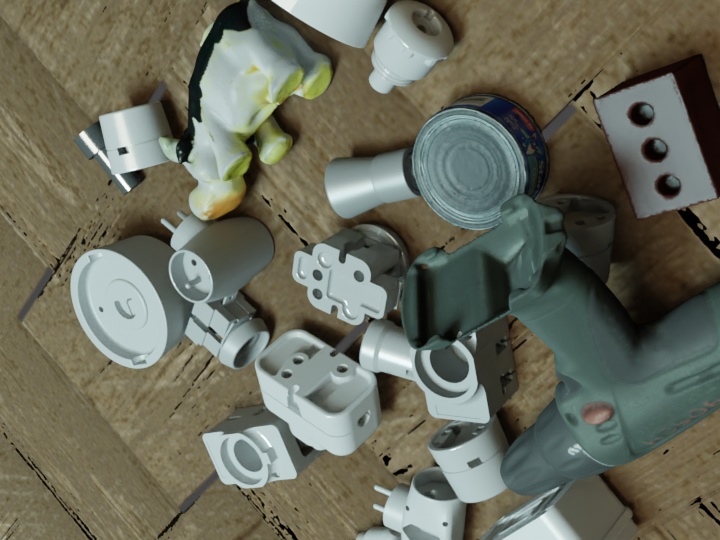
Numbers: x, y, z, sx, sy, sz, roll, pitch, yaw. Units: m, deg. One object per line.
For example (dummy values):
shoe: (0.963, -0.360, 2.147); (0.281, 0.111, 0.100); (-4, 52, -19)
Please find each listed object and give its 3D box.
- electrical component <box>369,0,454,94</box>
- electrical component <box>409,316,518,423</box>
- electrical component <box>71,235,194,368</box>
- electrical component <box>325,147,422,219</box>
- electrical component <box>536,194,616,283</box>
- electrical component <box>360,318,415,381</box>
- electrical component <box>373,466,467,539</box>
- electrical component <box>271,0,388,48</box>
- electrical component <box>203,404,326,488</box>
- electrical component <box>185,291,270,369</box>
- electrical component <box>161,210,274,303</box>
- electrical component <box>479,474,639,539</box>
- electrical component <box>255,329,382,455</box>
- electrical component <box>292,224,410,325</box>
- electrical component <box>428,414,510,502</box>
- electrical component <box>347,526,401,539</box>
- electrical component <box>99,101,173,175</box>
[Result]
electrical component: (0.028, -0.141, 0.701); (0.048, 0.048, 0.062); (49, 137, 6)
electrical component: (0.072, 0.057, 0.756); (0.050, 0.056, 0.089); (2, 112, 35)
electrical component: (-0.186, 0.022, 0.916); (0.108, 0.060, 0.108); (15, 119, 29)
electrical component: (0.014, -0.063, 0.750); (0.065, 0.044, 0.044); (-10, 106, 33)
electrical component: (0.133, -0.016, 0.680); (0.055, 0.055, 0.047); (13, 122, 30)
electrical component: (0.029, 0.061, 0.800); (0.046, 0.040, 0.040); (17, 120, 21)
electrical component: (0.045, 0.192, 0.848); (0.079, 0.043, 0.077); (18, 121, 28)
electrical component: (-0.028, -0.185, 0.686); (0.099, 0.099, 0.064); (43, 123, 10)
electrical component: (-0.083, 0.147, 0.907); (0.089, 0.056, 0.050); (-14, 103, 38)
electrical component: (-0.108, 0.048, 0.885); (0.055, 0.048, 0.066); (41, 129, 22)
electrical component: (-0.120, -0.019, 0.840); (0.079, 0.077, 0.043); (39, 128, 14)
electrical component: (0.133, 0.198, 0.767); (0.057, 0.078, 0.113); (51, 130, 7)
electrical component: (-0.032, 0.097, 0.837); (0.095, 0.054, 0.059); (29, 145, 32)
electrical component: (0.000, 0.000, 0.778); (0.078, 0.057, 0.058); (24, 123, 24)
electrical component: (0.085, 0.137, 0.787); (0.055, 0.055, 0.047); (-19, 104, 39)
electrical component: (0.013, 0.230, 0.894); (0.061, 0.035, 0.035); (-10, 106, 40)
electrical component: (-0.176, -0.105, 0.853); (0.055, 0.055, 0.047); (-6, 104, 37)
